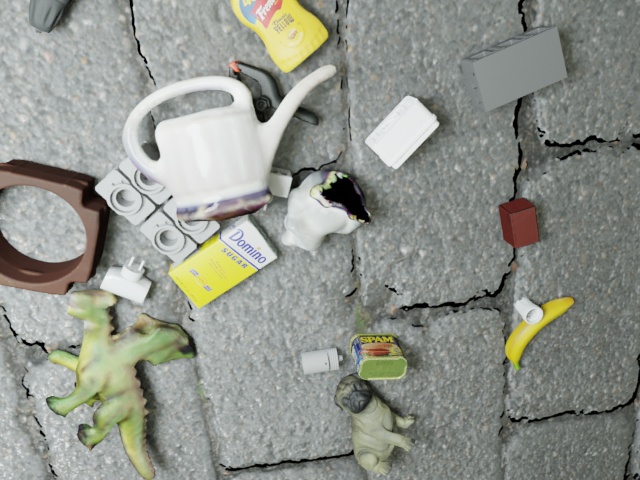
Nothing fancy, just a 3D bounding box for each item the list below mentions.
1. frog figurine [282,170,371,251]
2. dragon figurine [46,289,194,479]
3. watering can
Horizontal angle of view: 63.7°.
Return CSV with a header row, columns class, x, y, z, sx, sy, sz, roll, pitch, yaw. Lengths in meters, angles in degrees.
class,x,y,z,sx,sy,sz,roll,pitch,yaw
frog figurine,0.003,-0.046,0.920,0.137,0.125,0.156,11,149,-28
dragon figurine,-0.351,0.257,0.971,0.243,0.124,0.404,-34,113,-3
watering can,-0.126,-0.150,0.806,0.348,0.105,0.222,-12,101,-3
